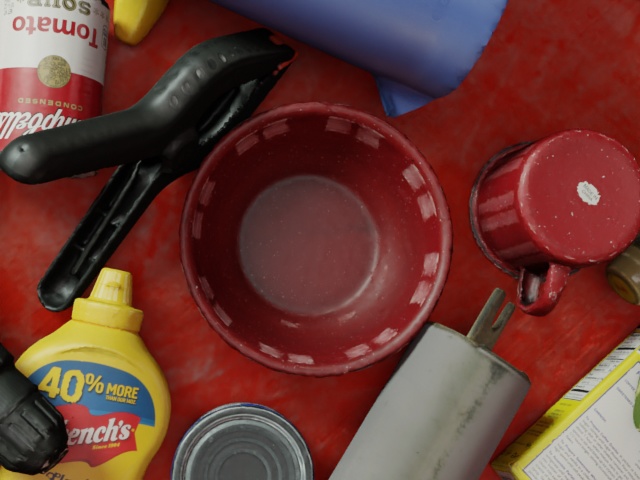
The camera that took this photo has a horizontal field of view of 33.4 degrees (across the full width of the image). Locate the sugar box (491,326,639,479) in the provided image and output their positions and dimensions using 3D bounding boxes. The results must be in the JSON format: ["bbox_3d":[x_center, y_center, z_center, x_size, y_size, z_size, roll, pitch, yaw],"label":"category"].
[{"bbox_3d":[0.203,0.118,0.667,0.176,0.048,0.093,-39,91,-12],"label":"sugar box"}]

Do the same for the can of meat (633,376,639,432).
[{"bbox_3d":[0.235,0.098,0.599,0.084,0.102,0.057,20,80,-5],"label":"can of meat"}]

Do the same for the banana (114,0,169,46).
[{"bbox_3d":[-0.114,-0.221,0.645,0.069,0.037,0.198,-14,102,-2],"label":"banana"}]

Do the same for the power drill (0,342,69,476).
[{"bbox_3d":[-0.251,0.103,0.551,0.184,0.057,0.187,43,78,2],"label":"power drill"}]

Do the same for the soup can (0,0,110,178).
[{"bbox_3d":[-0.160,-0.092,0.627,0.068,0.068,0.102,4,84,-7],"label":"soup can"}]

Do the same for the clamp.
[{"bbox_3d":[-0.095,-0.051,0.618,0.036,0.165,0.209,41,58,13],"label":"clamp"}]

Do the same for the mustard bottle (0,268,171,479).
[{"bbox_3d":[-0.138,0.111,0.617,0.096,0.058,0.191,13,83,-10],"label":"mustard bottle"}]

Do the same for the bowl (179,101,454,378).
[{"bbox_3d":[-0.004,0.001,0.644,0.162,0.055,0.162,1,85,-7],"label":"bowl"}]

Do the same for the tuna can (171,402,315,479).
[{"bbox_3d":[-0.046,0.140,0.636,0.086,0.034,0.086,1,82,-5],"label":"tuna can"}]

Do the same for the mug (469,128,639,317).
[{"bbox_3d":[0.143,-0.011,0.650,0.093,0.081,0.117,17,83,-6],"label":"mug"}]

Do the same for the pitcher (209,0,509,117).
[{"bbox_3d":[-0.012,-0.188,0.588,0.242,0.145,0.149,19,62,-13],"label":"pitcher"}]
